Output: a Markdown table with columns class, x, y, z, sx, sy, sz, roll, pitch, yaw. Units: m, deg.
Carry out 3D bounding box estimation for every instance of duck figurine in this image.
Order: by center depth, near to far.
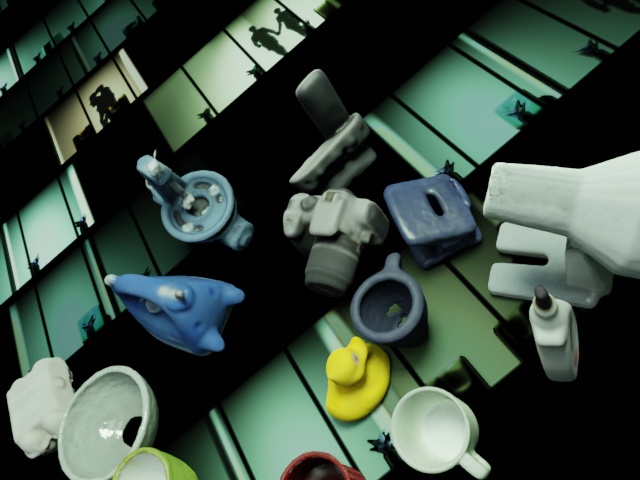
| class | x | y | z | sx | sy | sz | roll | pitch | yaw |
| --- | --- | --- | --- | --- | --- | --- | --- | --- | --- |
| duck figurine | 0.035 | 0.167 | 0.703 | 0.077 | 0.086 | 0.105 | 23 | 76 | 37 |

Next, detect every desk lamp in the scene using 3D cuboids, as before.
| class | x | y | z | sx | sy | sz | roll | pitch | yaw |
| --- | --- | --- | --- | --- | --- | --- | --- | --- | --- |
| desk lamp | 0.261 | -0.008 | 0.593 | 0.202 | 0.214 | 0.118 | 4 | 65 | 31 |

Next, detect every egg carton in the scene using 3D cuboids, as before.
| class | x | y | z | sx | sy | sz | roll | pitch | yaw |
| --- | --- | --- | --- | --- | --- | --- | --- | --- | --- |
| egg carton | -0.442 | 0.267 | 0.926 | 0.107 | 0.070 | 0.150 | -41 | 51 | 3 |

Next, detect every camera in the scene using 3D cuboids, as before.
| class | x | y | z | sx | sy | sz | roll | pitch | yaw |
| --- | --- | --- | --- | --- | --- | --- | --- | --- | --- |
| camera | 0.007 | 0.003 | 0.804 | 0.142 | 0.101 | 0.137 | 4 | 65 | 31 |

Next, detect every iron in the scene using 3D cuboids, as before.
| class | x | y | z | sx | sy | sz | roll | pitch | yaw |
| --- | --- | --- | --- | --- | --- | --- | --- | --- | --- |
| iron | -0.249 | 0.088 | 0.874 | 0.257 | 0.142 | 0.119 | 7 | 67 | 33 |

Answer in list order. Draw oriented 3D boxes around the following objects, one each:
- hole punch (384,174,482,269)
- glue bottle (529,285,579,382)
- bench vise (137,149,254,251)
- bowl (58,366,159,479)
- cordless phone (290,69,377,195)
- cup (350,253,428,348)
| class | x | y | z | sx | sy | sz | roll | pitch | yaw |
| --- | --- | --- | --- | --- | --- | --- | --- | --- | --- |
| hole punch | 0.148 | -0.036 | 0.754 | 0.101 | 0.091 | 0.108 | -29 | 52 | 12 |
| glue bottle | 0.235 | 0.086 | 0.580 | 0.037 | 0.174 | 0.078 | -7 | 60 | 27 |
| bench vise | -0.230 | -0.064 | 0.901 | 0.206 | 0.220 | 0.121 | 5 | 66 | 32 |
| bowl | -0.293 | 0.274 | 0.834 | 0.167 | 0.075 | 0.167 | -14 | 57 | 22 |
| cordless phone | -0.008 | -0.155 | 0.850 | 0.147 | 0.186 | 0.093 | -49 | 51 | -4 |
| cup | 0.097 | 0.084 | 0.710 | 0.091 | 0.095 | 0.118 | -5 | 61 | 27 |
